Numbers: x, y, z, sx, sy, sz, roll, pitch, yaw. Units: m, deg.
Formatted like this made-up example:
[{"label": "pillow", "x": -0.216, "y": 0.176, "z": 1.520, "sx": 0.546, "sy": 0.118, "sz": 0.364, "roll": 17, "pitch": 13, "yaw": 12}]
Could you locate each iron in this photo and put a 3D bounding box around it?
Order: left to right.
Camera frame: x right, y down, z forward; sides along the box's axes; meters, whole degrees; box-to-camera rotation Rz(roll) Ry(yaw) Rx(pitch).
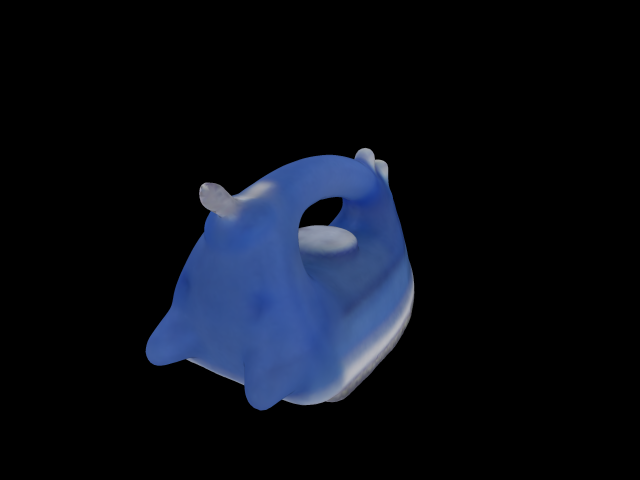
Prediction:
[{"label": "iron", "x": 0.004, "y": 0.001, "z": 0.400, "sx": 0.118, "sy": 0.141, "sz": 0.259, "roll": 13, "pitch": 26, "yaw": 29}]
